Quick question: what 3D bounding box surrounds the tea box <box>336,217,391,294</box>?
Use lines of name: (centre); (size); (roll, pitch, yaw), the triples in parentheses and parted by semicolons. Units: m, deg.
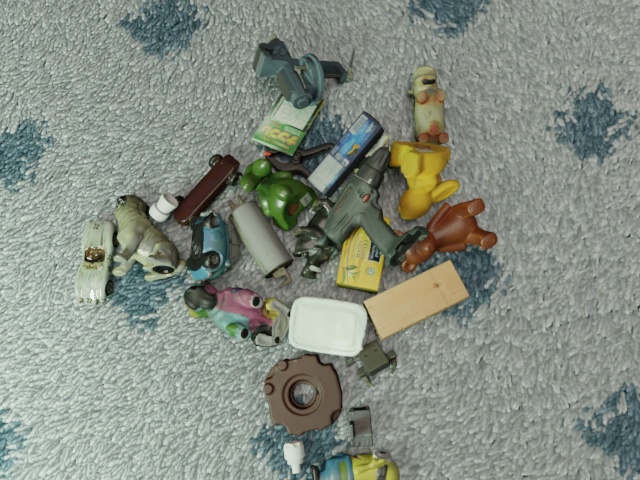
tea box: (0.099, 0.029, 1.214); (0.098, 0.068, 0.169); (9, 77, 6)

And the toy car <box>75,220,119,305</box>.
toy car: (-0.519, 0.051, 1.249); (0.074, 0.056, 0.201); (2, 77, 4)

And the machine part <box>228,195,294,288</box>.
machine part: (-0.136, -0.002, 1.230); (0.079, 0.079, 0.243); (-33, 77, -5)

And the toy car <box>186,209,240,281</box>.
toy car: (-0.236, 0.017, 1.219); (0.103, 0.109, 0.161); (11, 75, -38)

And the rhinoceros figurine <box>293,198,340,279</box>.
rhinoceros figurine: (-0.003, -0.004, 1.230); (0.112, 0.073, 0.190); (25, 78, -2)

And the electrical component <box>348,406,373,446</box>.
electrical component: (0.083, 0.384, 1.107); (0.048, 0.119, 0.075); (-5, 74, 2)

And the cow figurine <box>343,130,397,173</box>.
cow figurine: (0.132, -0.197, 1.265); (0.167, 0.068, 0.098); (11, 84, 9)

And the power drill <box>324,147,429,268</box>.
power drill: (0.127, -0.059, 1.129); (0.207, 0.086, 0.232); (44, 99, 21)

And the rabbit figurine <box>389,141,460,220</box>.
rabbit figurine: (0.225, -0.130, 1.213); (0.162, 0.122, 0.173); (-4, 112, -31)

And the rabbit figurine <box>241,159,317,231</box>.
rabbit figurine: (-0.120, -0.119, 1.232); (0.170, 0.159, 0.121); (38, 93, 26)

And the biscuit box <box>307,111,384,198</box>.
biscuit box: (0.060, -0.191, 1.214); (0.059, 0.063, 0.202); (42, 96, 11)

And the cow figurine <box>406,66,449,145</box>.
cow figurine: (0.256, -0.313, 1.269); (0.086, 0.127, 0.194); (-5, 91, 3)

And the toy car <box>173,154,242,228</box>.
toy car: (-0.267, -0.116, 1.276); (0.089, 0.053, 0.202); (40, 86, 21)

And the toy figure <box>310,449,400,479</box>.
toy figure: (0.073, 0.483, 1.105); (0.180, 0.082, 0.089); (-7, 96, -6)

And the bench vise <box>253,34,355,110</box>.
bench vise: (-0.033, -0.408, 1.295); (0.240, 0.128, 0.224); (-11, 51, -29)

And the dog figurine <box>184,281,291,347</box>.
dog figurine: (-0.195, 0.154, 1.190); (0.219, 0.191, 0.108); (11, 79, 41)

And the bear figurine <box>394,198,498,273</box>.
bear figurine: (0.263, -0.007, 1.177); (0.196, 0.132, 0.120); (-25, 101, -15)

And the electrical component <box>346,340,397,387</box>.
electrical component: (0.119, 0.267, 1.172); (0.102, 0.045, 0.078); (-34, 49, -7)

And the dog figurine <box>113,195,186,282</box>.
dog figurine: (-0.393, -0.015, 1.245); (0.172, 0.121, 0.190); (15, 56, -27)

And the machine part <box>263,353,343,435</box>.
machine part: (-0.035, 0.331, 1.158); (0.179, 0.056, 0.179); (0, 78, 2)
